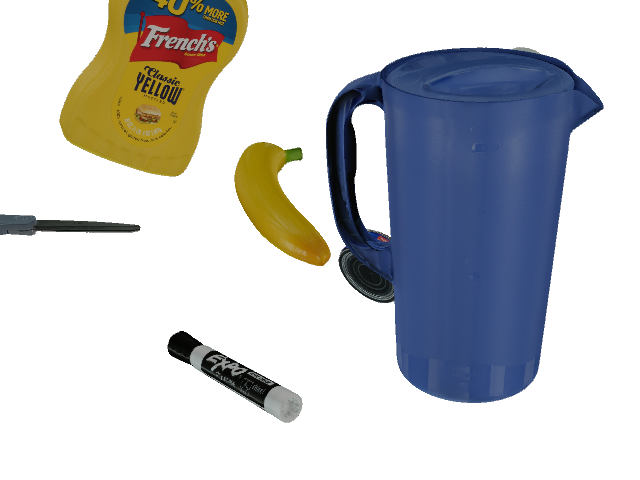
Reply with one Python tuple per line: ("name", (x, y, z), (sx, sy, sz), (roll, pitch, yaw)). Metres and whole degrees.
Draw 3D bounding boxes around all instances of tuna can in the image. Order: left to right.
("tuna can", (0.063, 0.031, 1.223), (0.086, 0.086, 0.033), (0, 39, 47))

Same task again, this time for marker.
("marker", (-0.059, 0.085, 0.686), (0.020, 0.020, 0.121), (0, 16, -45))

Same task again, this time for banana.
("banana", (-0.038, -0.041, 0.918), (0.069, 0.037, 0.198), (-2, 33, -8))

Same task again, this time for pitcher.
("pitcher", (0.099, -0.011, 0.770), (0.144, 0.243, 0.149), (-16, 29, -30))

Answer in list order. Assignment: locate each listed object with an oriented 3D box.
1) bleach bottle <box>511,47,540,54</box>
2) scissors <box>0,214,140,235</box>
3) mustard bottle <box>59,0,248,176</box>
("bleach bottle", (0.165, -0.072, 1.044), (0.103, 0.251, 0.068), (22, 38, 18))
("scissors", (-0.260, -0.007, 0.884), (0.202, 0.016, 0.096), (8, 24, 7))
("mustard bottle", (-0.104, -0.144, 0.744), (0.096, 0.192, 0.058), (18, 19, -26))
